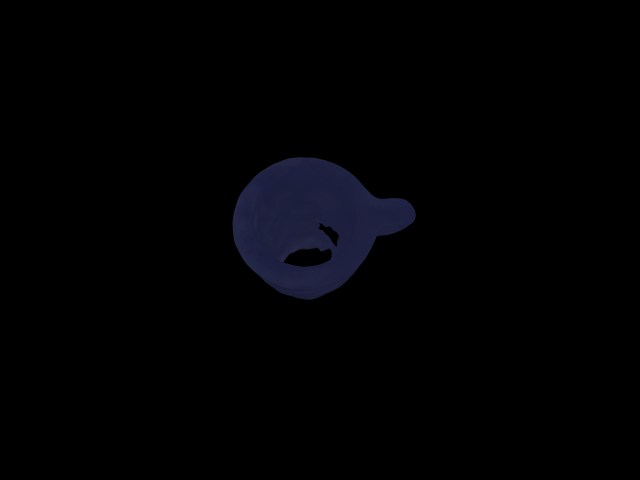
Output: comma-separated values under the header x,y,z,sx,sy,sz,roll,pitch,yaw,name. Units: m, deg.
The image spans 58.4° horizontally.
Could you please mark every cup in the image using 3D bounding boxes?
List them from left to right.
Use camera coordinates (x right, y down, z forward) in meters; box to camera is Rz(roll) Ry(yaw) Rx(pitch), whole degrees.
x,y,z,sx,sy,sz,roll,pitch,yaw,name
0.004,0.001,0.400,0.118,0.095,0.091,-8,66,-3,cup
